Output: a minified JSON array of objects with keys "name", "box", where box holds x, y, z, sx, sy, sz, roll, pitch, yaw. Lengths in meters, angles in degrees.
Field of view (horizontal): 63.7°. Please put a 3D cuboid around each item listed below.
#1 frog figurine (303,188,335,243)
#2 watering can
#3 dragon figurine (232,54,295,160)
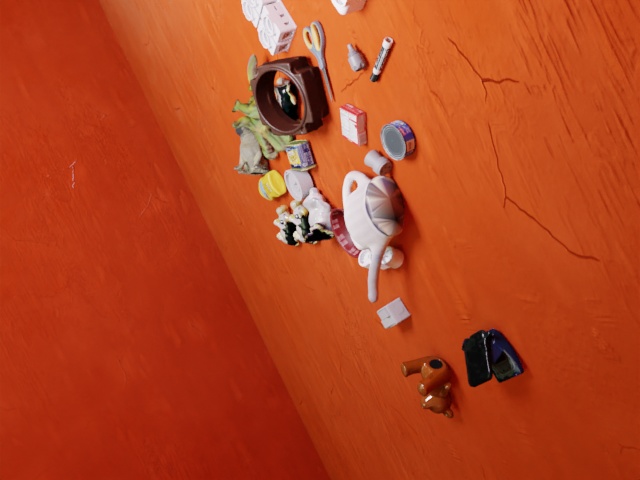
[{"name":"frog figurine","box":[0.005,-0.082,1.633,0.134,0.123,0.163,90,-178,-61]},{"name":"watering can","box":[0.139,-0.022,1.316,0.221,0.104,0.350,-35,67,64]},{"name":"dragon figurine","box":[-0.166,-0.394,1.680,0.244,0.124,0.403,42,156,6]}]
